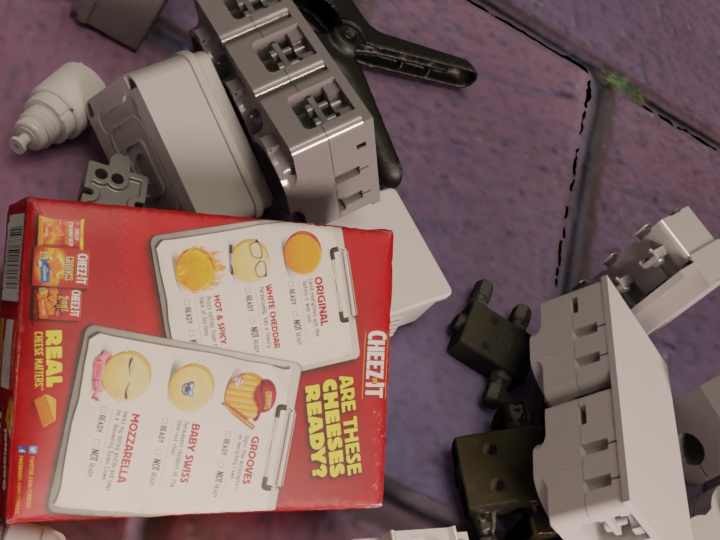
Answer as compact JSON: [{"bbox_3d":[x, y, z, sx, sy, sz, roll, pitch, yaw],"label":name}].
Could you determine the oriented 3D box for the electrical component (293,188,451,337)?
[{"bbox_3d":[0.000,0.000,0.737,0.100,0.048,0.099,-17,71,-36],"label":"electrical component"}]

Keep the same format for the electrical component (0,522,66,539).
[{"bbox_3d":[-0.185,0.143,0.551,0.061,0.035,0.035,21,53,-16],"label":"electrical component"}]

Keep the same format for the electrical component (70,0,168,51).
[{"bbox_3d":[-0.146,-0.230,0.756,0.056,0.109,0.108,28,51,-16],"label":"electrical component"}]

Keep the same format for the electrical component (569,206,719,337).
[{"bbox_3d":[0.216,0.011,0.809,0.079,0.121,0.063,-24,73,-38],"label":"electrical component"}]

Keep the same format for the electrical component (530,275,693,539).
[{"bbox_3d":[0.166,0.111,0.716,0.105,0.060,0.186,49,31,-32],"label":"electrical component"}]

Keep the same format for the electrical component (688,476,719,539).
[{"bbox_3d":[0.271,0.177,0.769,0.138,0.073,0.052,-30,80,-39],"label":"electrical component"}]

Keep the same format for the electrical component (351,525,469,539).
[{"bbox_3d":[0.034,0.216,0.614,0.079,0.063,0.121,4,60,-28],"label":"electrical component"}]

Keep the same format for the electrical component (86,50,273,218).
[{"bbox_3d":[-0.114,-0.073,0.679,0.057,0.078,0.113,-30,99,-36],"label":"electrical component"}]

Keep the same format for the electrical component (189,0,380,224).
[{"bbox_3d":[-0.051,-0.109,0.694,0.062,0.089,0.150,-26,61,-11],"label":"electrical component"}]

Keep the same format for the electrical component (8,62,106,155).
[{"bbox_3d":[-0.196,-0.101,0.691,0.040,0.040,0.078,39,50,-4],"label":"electrical component"}]

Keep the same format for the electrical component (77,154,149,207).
[{"bbox_3d":[-0.158,-0.029,0.658,0.048,0.055,0.066,16,55,-21],"label":"electrical component"}]
